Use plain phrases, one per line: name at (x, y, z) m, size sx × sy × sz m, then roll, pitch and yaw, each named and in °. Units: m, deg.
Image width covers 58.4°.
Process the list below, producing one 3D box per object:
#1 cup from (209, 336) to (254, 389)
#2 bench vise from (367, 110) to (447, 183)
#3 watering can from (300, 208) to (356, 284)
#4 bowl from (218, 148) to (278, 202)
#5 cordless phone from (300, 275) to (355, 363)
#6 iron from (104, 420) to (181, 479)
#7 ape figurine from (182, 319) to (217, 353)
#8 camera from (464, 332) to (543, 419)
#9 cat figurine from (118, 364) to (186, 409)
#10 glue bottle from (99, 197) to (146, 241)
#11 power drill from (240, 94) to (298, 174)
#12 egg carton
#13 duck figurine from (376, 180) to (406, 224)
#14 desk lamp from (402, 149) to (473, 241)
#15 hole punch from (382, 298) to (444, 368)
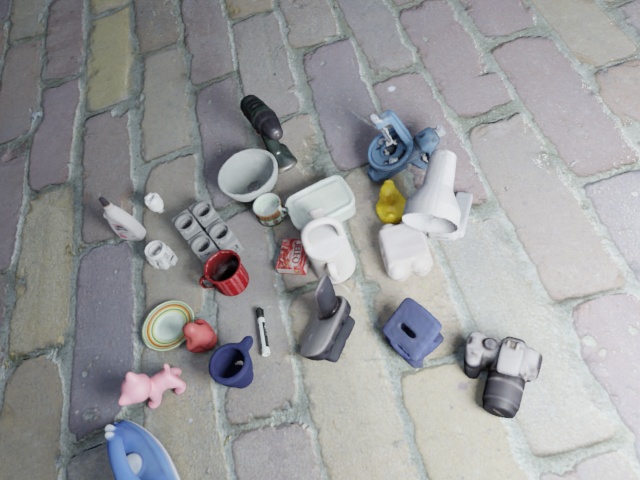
cup at (-0.172, 0.268, 1.226) m, size 0.091 × 0.095 × 0.118 m, roll 23°, pitch 66°, yaw 28°
bench vise at (0.196, -0.254, 1.396) m, size 0.207 × 0.220 × 0.121 m, roll -36°, pitch 55°, yaw -9°
watering can at (0.010, 0.005, 1.290) m, size 0.101 × 0.194 × 0.172 m, roll -36°, pitch 55°, yaw -9°
bowl at (-0.183, -0.160, 1.531) m, size 0.167 × 0.075 × 0.167 m, roll -7°, pitch 55°, yaw 11°
cordless phone at (0.000, 0.163, 1.191) m, size 0.094 × 0.185 × 0.148 m, roll 11°, pitch 61°, yaw 23°
iron at (-0.377, 0.445, 1.136) m, size 0.119 × 0.142 × 0.257 m, roll -35°, pitch 55°, yaw -9°
ape figurine at (-0.279, 0.213, 1.295) m, size 0.076 × 0.092 × 0.078 m, roll 22°, pitch 65°, yaw 28°
camera at (0.336, 0.255, 1.085) m, size 0.142 × 0.101 × 0.137 m, roll 12°, pitch 61°, yaw 23°
cat figurine at (-0.371, 0.312, 1.239) m, size 0.128 × 0.118 × 0.067 m, roll -32°, pitch 54°, yaw -7°
glue bottle at (-0.529, -0.058, 1.500) m, size 0.078 × 0.173 × 0.037 m, roll 2°, pitch 57°, yaw 17°
power drill at (-0.131, -0.277, 1.512) m, size 0.075 × 0.209 × 0.229 m, roll -32°, pitch 54°, yaw -6°
egg carton at (0.192, 0.021, 1.305) m, size 0.107 × 0.069 × 0.150 m, roll -16°, pitch 54°, yaw 5°
duck figurine at (0.168, -0.096, 1.380) m, size 0.077 × 0.086 × 0.104 m, roll -5°, pitch 56°, yaw 13°
desk lamp at (0.263, -0.084, 1.265) m, size 0.117 × 0.214 × 0.203 m, roll 8°, pitch 60°, yaw 21°
hole punch at (0.190, 0.191, 1.177) m, size 0.101 × 0.091 × 0.108 m, roll -41°, pitch 56°, yaw -13°
